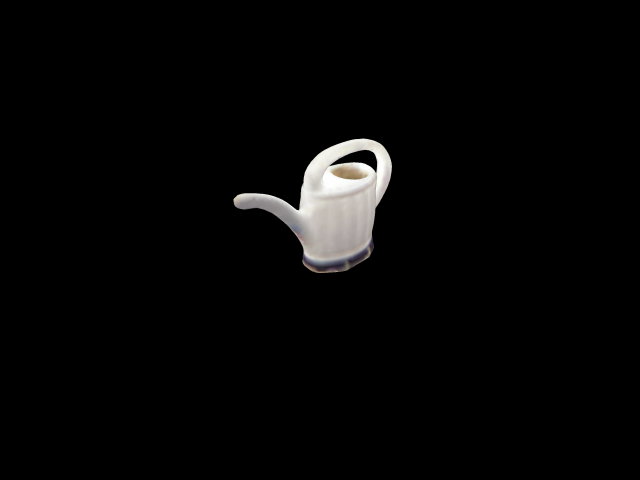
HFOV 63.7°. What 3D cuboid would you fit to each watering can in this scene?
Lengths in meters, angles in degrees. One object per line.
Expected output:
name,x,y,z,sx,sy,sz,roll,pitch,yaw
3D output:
watering can,0.003,-0.043,0.850,0.105,0.220,0.352,25,38,38
